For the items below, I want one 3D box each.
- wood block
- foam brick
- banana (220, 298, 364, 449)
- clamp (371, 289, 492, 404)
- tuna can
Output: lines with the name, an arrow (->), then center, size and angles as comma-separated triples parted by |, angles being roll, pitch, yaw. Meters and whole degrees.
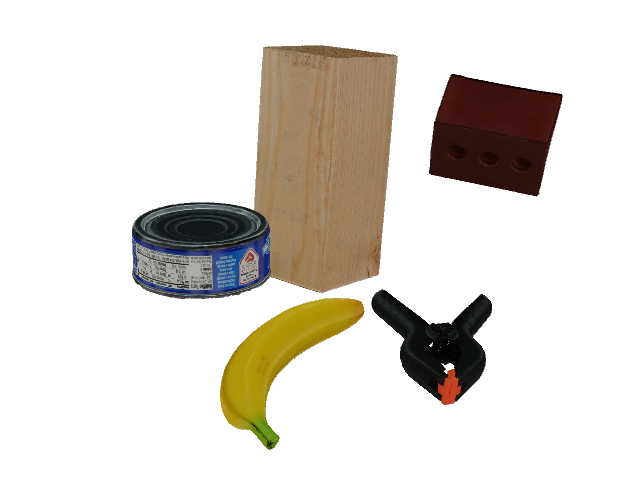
wood block -> 0.002, -0.069, 0.972 | 0.090, 0.206, 0.090 | 15, 19, 36
foam brick -> 0.118, -0.071, 0.724 | 0.078, 0.051, 0.053 | 12, -40, 11
banana -> -0.029, 0.094, 0.842 | 0.069, 0.037, 0.197 | 28, 37, 8
clamp -> 0.123, 0.095, 1.016 | 0.120, 0.039, 0.171 | -7, 31, -7
tuna can -> -0.073, 0.004, 0.657 | 0.086, 0.034, 0.086 | 1, 20, -1
